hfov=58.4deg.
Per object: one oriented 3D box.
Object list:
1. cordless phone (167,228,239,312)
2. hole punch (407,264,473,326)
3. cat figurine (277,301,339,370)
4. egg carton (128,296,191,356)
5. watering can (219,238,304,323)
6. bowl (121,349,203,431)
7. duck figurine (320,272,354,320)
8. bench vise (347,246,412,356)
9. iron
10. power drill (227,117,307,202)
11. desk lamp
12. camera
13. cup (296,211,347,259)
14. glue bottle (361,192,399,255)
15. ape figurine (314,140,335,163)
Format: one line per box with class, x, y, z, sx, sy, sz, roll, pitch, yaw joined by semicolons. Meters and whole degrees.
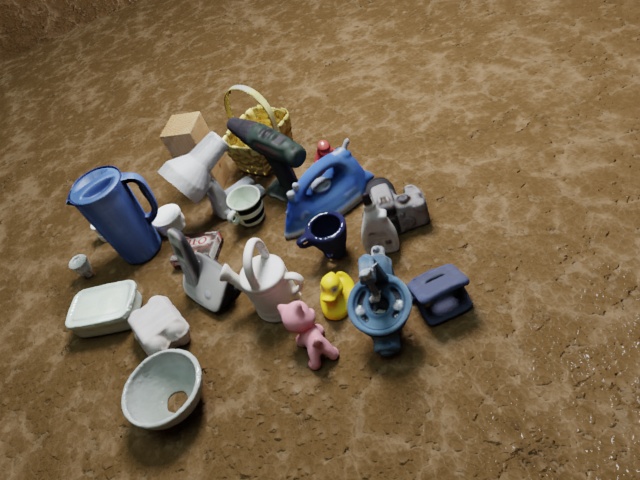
cordless phone;-0.265;0.062;1.254;0.147;0.185;0.094;23;60;36
hole punch;0.225;0.093;1.101;0.108;0.091;0.101;-25;45;-2
cat figurine;-0.028;0.171;1.109;0.067;0.118;0.127;-32;46;-9
egg carton;-0.352;0.190;1.251;0.107;0.070;0.149;-39;47;-16
watering can;-0.122;0.078;1.176;0.172;0.194;0.100;-18;45;5
bowl;-0.296;0.303;1.121;0.167;0.075;0.167;-11;46;12
duck figurine;0.030;0.100;1.174;0.077;0.086;0.104;2;50;23
bench vise;0.095;0.083;1.070;0.121;0.220;0.207;-22;45;1
iron;-0.002;-0.124;1.354;0.259;0.142;0.118;-39;47;-16
power drill;-0.119;-0.199;1.422;0.228;0.209;0.076;22;60;35
desk lamp;-0.273;-0.153;1.436;0.203;0.214;0.117;-39;47;-16
camera;0.159;-0.091;1.291;0.143;0.101;0.136;-18;45;5
cup;0.012;0.005;1.264;0.118;0.095;0.091;-28;45;-5
glue bottle;0.116;-0.037;1.206;0.078;0.173;0.037;-9;46;14
ape figurine;0.015;-0.215;1.468;0.078;0.092;0.076;-23;45;0
